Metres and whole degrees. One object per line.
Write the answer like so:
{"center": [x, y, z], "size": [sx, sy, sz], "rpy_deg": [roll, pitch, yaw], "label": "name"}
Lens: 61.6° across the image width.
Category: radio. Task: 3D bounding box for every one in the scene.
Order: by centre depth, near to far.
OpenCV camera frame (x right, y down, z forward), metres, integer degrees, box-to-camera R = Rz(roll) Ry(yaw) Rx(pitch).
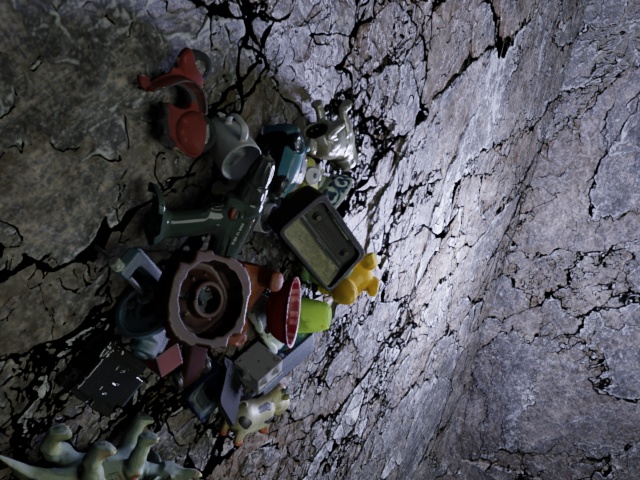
{"center": [-0.002, -0.004, 1.185], "size": [0.131, 0.073, 0.229], "rpy_deg": [-43, 132, -6], "label": "radio"}

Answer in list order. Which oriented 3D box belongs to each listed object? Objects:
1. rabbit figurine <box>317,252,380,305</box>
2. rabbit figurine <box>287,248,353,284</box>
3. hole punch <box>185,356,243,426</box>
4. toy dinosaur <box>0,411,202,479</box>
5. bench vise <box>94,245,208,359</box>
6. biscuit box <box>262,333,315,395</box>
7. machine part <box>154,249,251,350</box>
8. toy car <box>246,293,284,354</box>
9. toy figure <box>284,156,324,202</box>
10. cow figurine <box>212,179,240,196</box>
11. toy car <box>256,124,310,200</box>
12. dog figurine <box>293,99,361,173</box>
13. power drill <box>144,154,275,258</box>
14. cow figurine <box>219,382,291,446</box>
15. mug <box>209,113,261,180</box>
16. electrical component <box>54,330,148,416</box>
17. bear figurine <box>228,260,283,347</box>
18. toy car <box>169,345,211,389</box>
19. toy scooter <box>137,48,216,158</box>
{"center": [0.069, 0.106, 1.419], "size": [0.173, 0.163, 0.121], "rpy_deg": [-56, 152, -57], "label": "rabbit figurine"}
{"center": [-0.001, 0.015, 1.316], "size": [0.159, 0.121, 0.170], "rpy_deg": [-14, 136, -26], "label": "rabbit figurine"}
{"center": [-0.233, 0.341, 1.202], "size": [0.116, 0.092, 0.142], "rpy_deg": [-78, 157, -47], "label": "hole punch"}
{"center": [-0.407, 0.429, 0.974], "size": [0.404, 0.131, 0.192], "rpy_deg": [16, 93, -49], "label": "toy dinosaur"}
{"center": [-0.289, 0.085, 0.954], "size": [0.223, 0.129, 0.240], "rpy_deg": [-56, 147, -24], "label": "bench vise"}
{"center": [-0.098, 0.303, 1.373], "size": [0.203, 0.059, 0.062], "rpy_deg": [-33, 130, -40], "label": "biscuit box"}
{"center": [-0.202, 0.102, 0.930], "size": [0.179, 0.056, 0.179], "rpy_deg": [5, 84, -47], "label": "machine part"}
{"center": [-0.124, 0.203, 1.290], "size": [0.073, 0.056, 0.201], "rpy_deg": [-51, 141, -26], "label": "toy car"}
{"center": [-0.046, -0.103, 1.222], "size": [0.082, 0.089, 0.180], "rpy_deg": [-80, -179, -60], "label": "toy figure"}
{"center": [-0.160, -0.088, 1.057], "size": [0.068, 0.098, 0.167], "rpy_deg": [8, 106, -59], "label": "cow figurine"}
{"center": [-0.074, -0.153, 1.115], "size": [0.103, 0.109, 0.161], "rpy_deg": [23, 73, -53], "label": "toy car"}
{"center": [0.027, -0.203, 1.233], "size": [0.172, 0.121, 0.190], "rpy_deg": [-52, 143, -27], "label": "dog figurine"}
{"center": [-0.199, -0.059, 0.952], "size": [0.207, 0.086, 0.231], "rpy_deg": [-5, 130, -38], "label": "power drill"}
{"center": [-0.151, 0.419, 1.344], "size": [0.195, 0.086, 0.127], "rpy_deg": [-2, 115, -53], "label": "cow figurine"}
{"center": [-0.166, -0.183, 0.978], "size": [0.081, 0.107, 0.109], "rpy_deg": [-21, 147, -31], "label": "mug"}
{"center": [-0.380, 0.242, 0.959], "size": [0.115, 0.058, 0.134], "rpy_deg": [-53, 142, -20], "label": "electrical component"}
{"center": [-0.173, 0.144, 1.138], "size": [0.120, 0.132, 0.195], "rpy_deg": [16, 89, -32], "label": "bear figurine"}
{"center": [-0.260, 0.226, 1.100], "size": [0.089, 0.053, 0.202], "rpy_deg": [-29, 148, -45], "label": "toy car"}
{"center": [-0.242, -0.225, 0.897], "size": [0.135, 0.075, 0.183], "rpy_deg": [-19, 119, -49], "label": "toy scooter"}
